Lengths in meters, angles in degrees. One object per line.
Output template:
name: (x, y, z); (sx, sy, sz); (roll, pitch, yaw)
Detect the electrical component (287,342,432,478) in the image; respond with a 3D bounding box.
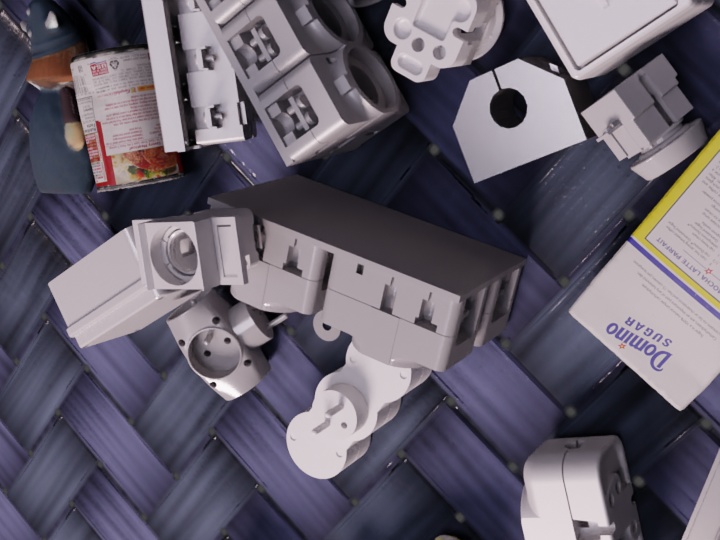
electrical component: (-0.009, 0.097, 0.766); (0.052, 0.074, 0.138); (44, 120, 14)

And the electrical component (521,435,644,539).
electrical component: (0.144, 0.159, 0.703); (0.059, 0.054, 0.095); (-9, 98, 32)

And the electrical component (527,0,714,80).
electrical component: (0.152, -0.159, 0.612); (0.096, 0.061, 0.061); (-32, 85, 33)

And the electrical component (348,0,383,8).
electrical component: (0.002, -0.202, 0.703); (0.040, 0.040, 0.046); (-29, 82, 33)

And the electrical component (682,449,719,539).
electrical component: (0.243, 0.145, 0.636); (0.079, 0.063, 0.121); (24, 114, 24)

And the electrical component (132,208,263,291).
electrical component: (-0.098, -0.015, 0.668); (0.081, 0.064, 0.042); (1, 104, 31)

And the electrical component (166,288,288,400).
electrical component: (-0.093, 0.047, 0.816); (0.079, 0.044, 0.077); (-33, 102, 11)

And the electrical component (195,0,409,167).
electrical component: (-0.039, -0.153, 0.709); (0.062, 0.089, 0.150); (-31, 86, 32)

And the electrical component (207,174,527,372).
electrical component: (0.000, 0.000, 0.717); (0.186, 0.105, 0.060); (22, 113, 24)

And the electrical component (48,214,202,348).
electrical component: (-0.176, 0.009, 0.840); (0.113, 0.078, 0.057); (-30, 84, 33)

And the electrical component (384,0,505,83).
electrical component: (0.056, -0.158, 0.672); (0.058, 0.057, 0.078); (33, 117, 20)

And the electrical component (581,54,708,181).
electrical component: (0.168, -0.086, 0.626); (0.055, 0.066, 0.048); (53, 157, -1)

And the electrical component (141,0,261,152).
electrical component: (-0.112, -0.150, 0.768); (0.063, 0.078, 0.121); (-5, 100, 9)
